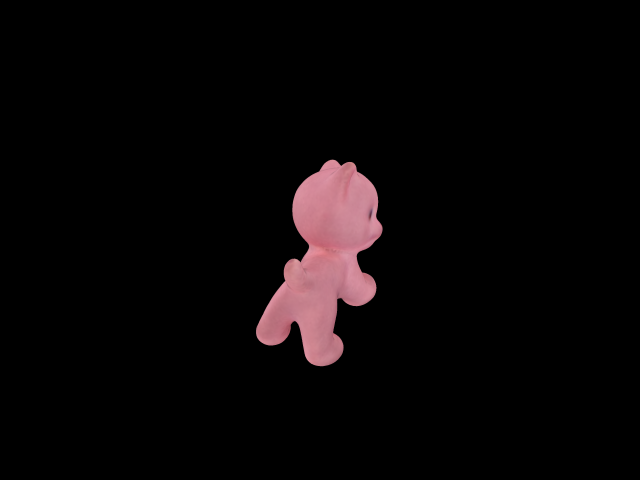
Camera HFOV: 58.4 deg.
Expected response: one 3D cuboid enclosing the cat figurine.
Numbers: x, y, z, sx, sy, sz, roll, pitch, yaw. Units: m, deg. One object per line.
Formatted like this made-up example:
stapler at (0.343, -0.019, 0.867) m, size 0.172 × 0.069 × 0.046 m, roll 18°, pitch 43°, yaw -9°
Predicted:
cat figurine at (0.004, 0.001, 0.400) m, size 0.067 × 0.118 × 0.128 m, roll 14°, pitch 40°, yaw 18°
